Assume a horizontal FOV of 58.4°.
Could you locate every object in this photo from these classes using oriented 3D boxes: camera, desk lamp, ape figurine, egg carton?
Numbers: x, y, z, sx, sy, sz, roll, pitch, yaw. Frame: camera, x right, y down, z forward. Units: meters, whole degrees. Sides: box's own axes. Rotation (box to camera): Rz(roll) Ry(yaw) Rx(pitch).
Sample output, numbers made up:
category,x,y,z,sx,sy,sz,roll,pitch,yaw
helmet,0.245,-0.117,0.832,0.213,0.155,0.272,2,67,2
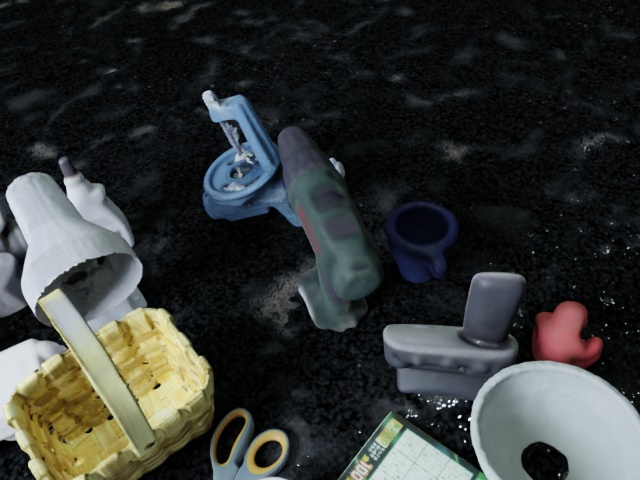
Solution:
category,x,y,z,sx,sy,sz,roll,pitch,yaw
camera,-0.428,0.012,0.799,0.137,0.101,0.142,-26,50,-18
desk lamp,-0.292,0.033,0.687,0.118,0.214,0.202,-31,51,-22
ape figurine,0.279,0.105,0.649,0.076,0.092,0.077,-27,50,-18
egg carton,-0.354,0.181,0.654,0.150,0.069,0.107,-26,50,-18

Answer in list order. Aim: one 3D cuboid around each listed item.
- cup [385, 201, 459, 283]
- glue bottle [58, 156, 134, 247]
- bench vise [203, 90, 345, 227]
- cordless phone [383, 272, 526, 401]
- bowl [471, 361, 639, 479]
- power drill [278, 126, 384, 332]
category,x,y,z,sx,sy,sz,roll,pitch,yaw
cup,0.135,0.020,0.741,0.092,0.095,0.117,-13,47,-7
glue bottle,-0.320,-0.046,0.793,0.078,0.173,0.037,-19,48,-12
bench vise,-0.076,-0.121,0.808,0.207,0.220,0.121,-13,47,-7
cordless phone,0.142,0.088,0.614,0.147,0.185,0.094,0,47,6
bowl,0.231,0.209,0.567,0.167,0.075,0.167,-3,47,3
power drill,0.006,0.002,0.692,0.076,0.209,0.229,-19,48,-12
